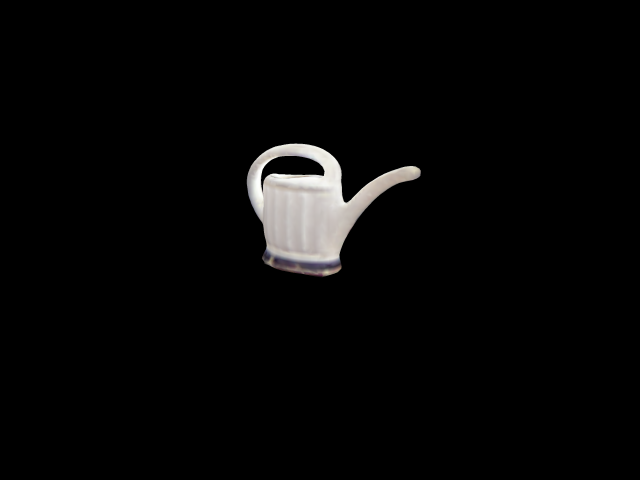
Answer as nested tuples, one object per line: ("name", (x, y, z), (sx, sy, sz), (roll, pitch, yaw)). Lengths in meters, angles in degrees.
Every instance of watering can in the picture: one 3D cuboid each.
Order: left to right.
("watering can", (0.003, -0.043, 0.850), (0.349, 0.222, 0.105), (12, 18, 38))
